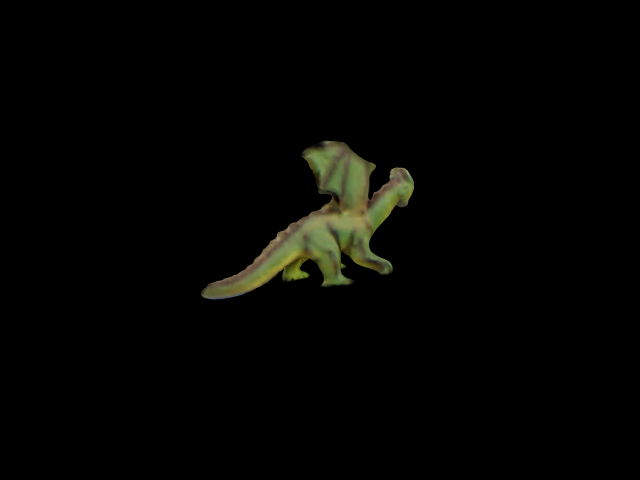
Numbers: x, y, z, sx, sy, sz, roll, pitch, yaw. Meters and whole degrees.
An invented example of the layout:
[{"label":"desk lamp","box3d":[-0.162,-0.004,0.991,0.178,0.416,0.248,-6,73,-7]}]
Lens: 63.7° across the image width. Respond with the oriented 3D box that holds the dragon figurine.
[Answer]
[{"label":"dragon figurine","box3d":[0.003,-0.043,0.850,0.412,0.240,0.123,-9,16,-30]}]
